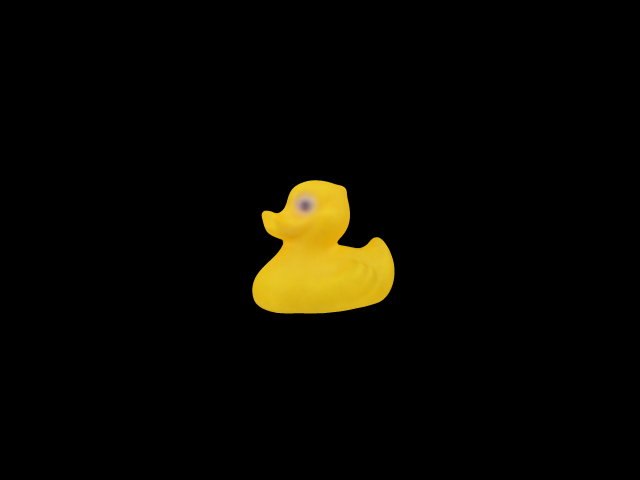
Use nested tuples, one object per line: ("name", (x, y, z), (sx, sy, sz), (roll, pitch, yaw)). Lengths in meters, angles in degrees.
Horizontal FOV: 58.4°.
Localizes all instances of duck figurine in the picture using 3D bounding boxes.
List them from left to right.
("duck figurine", (0.004, 0.001, 0.400), (0.105, 0.086, 0.077), (-3, 7, -26))
